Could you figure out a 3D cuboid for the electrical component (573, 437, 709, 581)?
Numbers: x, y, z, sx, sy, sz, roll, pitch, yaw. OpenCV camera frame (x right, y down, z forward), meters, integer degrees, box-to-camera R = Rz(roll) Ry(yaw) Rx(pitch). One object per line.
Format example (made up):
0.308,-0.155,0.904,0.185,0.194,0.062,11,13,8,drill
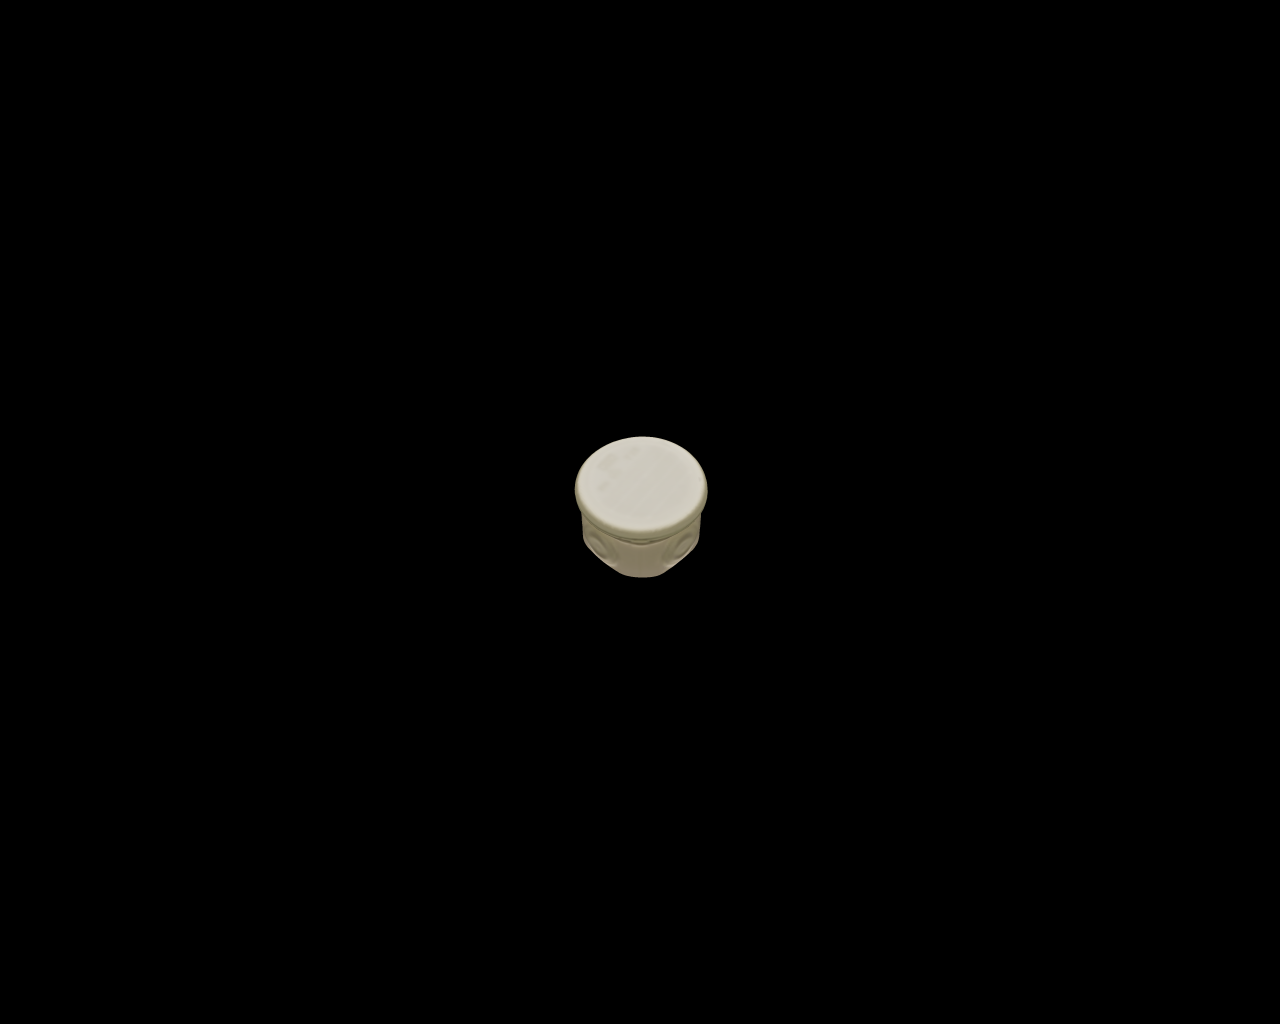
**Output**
0.001,-0.003,0.650,0.080,0.080,0.050,0,-40,0,electrical component
